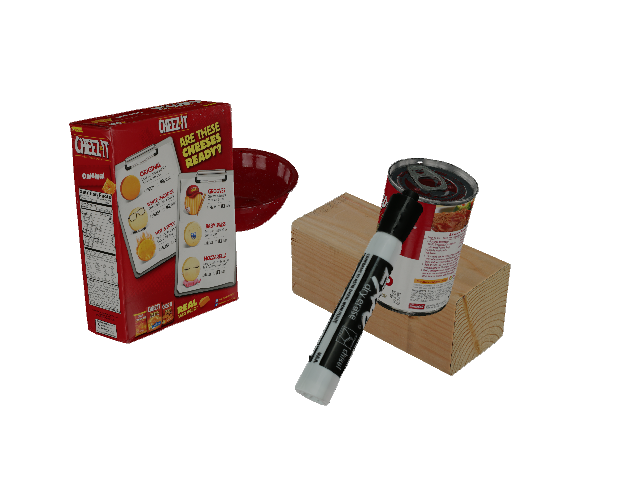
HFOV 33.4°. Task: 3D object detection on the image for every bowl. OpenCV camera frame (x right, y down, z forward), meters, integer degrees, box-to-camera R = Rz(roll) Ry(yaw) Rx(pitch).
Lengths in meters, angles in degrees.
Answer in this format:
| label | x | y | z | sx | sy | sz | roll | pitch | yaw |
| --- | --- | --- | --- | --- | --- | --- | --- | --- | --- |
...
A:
| label | x | y | z | sx | sy | sz | roll | pitch | yaw |
| --- | --- | --- | --- | --- | --- | --- | --- | --- | --- |
| bowl | -0.108 | -0.056 | 1.324 | 0.162 | 0.055 | 0.162 | 0 | 31 | 0 |

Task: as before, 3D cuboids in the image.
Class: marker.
| label | x | y | z | sx | sy | sz | roll | pitch | yaw |
| --- | --- | --- | --- | --- | --- | --- | --- | --- | --- |
| marker | 0.022 | 0.027 | 0.548 | 0.020 | 0.121 | 0.020 | 25 | -16 | 7 |

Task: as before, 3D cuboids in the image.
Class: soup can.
| label | x | y | z | sx | sy | sz | roll | pitch | yaw |
| --- | --- | --- | --- | --- | --- | --- | --- | --- | --- |
| soup can | 0.075 | -0.003 | 0.810 | 0.068 | 0.102 | 0.068 | 7 | 31 | -5 |

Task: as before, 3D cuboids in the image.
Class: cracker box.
| label | x | y | z | sx | sy | sz | roll | pitch | yaw |
| --- | --- | --- | --- | --- | --- | --- | --- | --- | --- |
| cracker box | -0.163 | -0.024 | 1.073 | 0.072 | 0.214 | 0.163 | 10 | 20 | 37 |

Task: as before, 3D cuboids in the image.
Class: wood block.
| label | x | y | z | sx | sy | sz | roll | pitch | yaw |
| --- | --- | --- | --- | --- | --- | --- | --- | --- | --- |
| wood block | 0.075 | 0.039 | 1.066 | 0.206 | 0.091 | 0.090 | 26 | 40 | 35 |
